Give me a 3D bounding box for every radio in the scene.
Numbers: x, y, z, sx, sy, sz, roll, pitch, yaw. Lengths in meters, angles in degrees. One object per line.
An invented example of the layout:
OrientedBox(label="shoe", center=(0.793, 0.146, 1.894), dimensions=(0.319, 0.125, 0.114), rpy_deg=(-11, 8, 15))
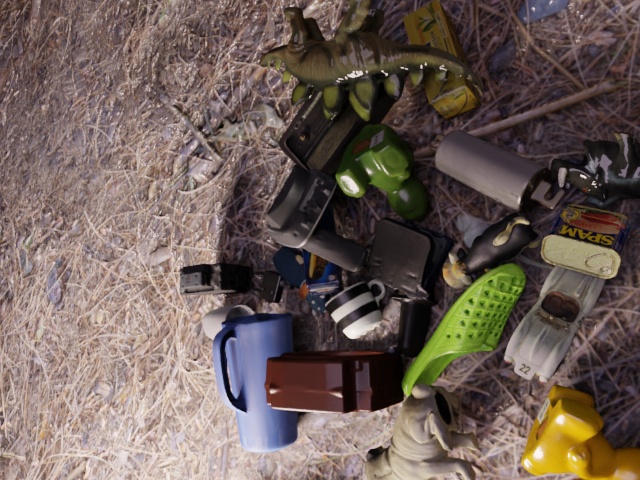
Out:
OrientedBox(label="radio", center=(0.033, -0.229, 1.020), dimensions=(0.131, 0.073, 0.229), rpy_deg=(44, 105, 26))

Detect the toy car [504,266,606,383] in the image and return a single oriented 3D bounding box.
OrientedBox(label="toy car", center=(0.344, 0.113, 0.784), dimensions=(0.074, 0.056, 0.201), rpy_deg=(29, 78, 30))

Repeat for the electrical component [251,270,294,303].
OrientedBox(label="electrical component", center=(-0.097, 0.097, 1.087), dimensions=(0.094, 0.021, 0.063), rpy_deg=(14, 91, 30))

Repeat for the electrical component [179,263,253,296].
OrientedBox(label="electrical component", center=(-0.220, 0.082, 1.096), dimensions=(0.115, 0.134, 0.058), rpy_deg=(-11, 78, 31))

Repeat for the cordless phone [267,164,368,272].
OrientedBox(label="cordless phone", center=(0.012, -0.037, 0.935), dimensions=(0.184, 0.088, 0.146), rpy_deg=(26, 76, 9))

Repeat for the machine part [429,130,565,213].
OrientedBox(label="machine part", center=(0.269, -0.110, 0.851), dimensions=(0.243, 0.079, 0.079), rpy_deg=(38, 103, 38))

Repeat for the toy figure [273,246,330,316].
OrientedBox(label="toy figure", center=(-0.028, 0.077, 1.029), dimensions=(0.058, 0.064, 0.155), rpy_deg=(-35, 67, -21))

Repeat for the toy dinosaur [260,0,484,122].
OrientedBox(label="toy dinosaur", center=(0.058, -0.305, 0.919), dimensions=(0.472, 0.105, 0.198), rpy_deg=(9, 97, 40))

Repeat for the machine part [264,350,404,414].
OrientedBox(label="machine part", center=(0.026, 0.230, 0.895), dimensions=(0.202, 0.201, 0.087), rpy_deg=(-8, 79, 30))

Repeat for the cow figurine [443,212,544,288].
OrientedBox(label="cow figurine", center=(0.262, 0.022, 0.844), dimensions=(0.167, 0.098, 0.068), rpy_deg=(-40, 73, 20))

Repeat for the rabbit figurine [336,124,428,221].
OrientedBox(label="rabbit figurine", center=(0.118, -0.106, 0.925), dimensions=(0.121, 0.170, 0.159), rpy_deg=(-32, 28, 21))

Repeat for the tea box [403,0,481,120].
OrientedBox(label="tea box", center=(0.208, -0.303, 0.914), dimensions=(0.068, 0.098, 0.169), rpy_deg=(-22, 72, 26))

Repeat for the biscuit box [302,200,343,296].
OrientedBox(label="biscuit box", center=(-0.002, -0.003, 0.991), dimensions=(0.063, 0.059, 0.203), rpy_deg=(-10, 66, 6))

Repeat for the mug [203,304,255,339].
OrientedBox(label="mug", center=(-0.189, 0.183, 1.103), dimensions=(0.107, 0.081, 0.109), rpy_deg=(-4, 98, 46))

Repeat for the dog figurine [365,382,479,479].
OrientedBox(label="dog figurine", center=(0.132, 0.319, 0.856), dimensions=(0.191, 0.121, 0.172), rpy_deg=(-25, 88, 26))

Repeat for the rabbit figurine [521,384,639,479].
OrientedBox(label="rabbit figurine", center=(0.380, 0.305, 0.734), dimensions=(0.173, 0.122, 0.162), rpy_deg=(22, 88, 11))

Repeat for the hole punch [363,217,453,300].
OrientedBox(label="hole punch", center=(0.153, 0.026, 0.918), dimensions=(0.142, 0.092, 0.115), rpy_deg=(26, 111, 32))

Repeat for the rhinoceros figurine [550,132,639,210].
OrientedBox(label="rhinoceros figurine", center=(0.436, -0.095, 0.776), dimensions=(0.191, 0.073, 0.112), rpy_deg=(18, 104, 29))

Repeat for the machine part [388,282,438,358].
OrientedBox(label="machine part", center=(0.158, 0.131, 0.921), dimensions=(0.084, 0.039, 0.139), rpy_deg=(-1, 70, 21))
